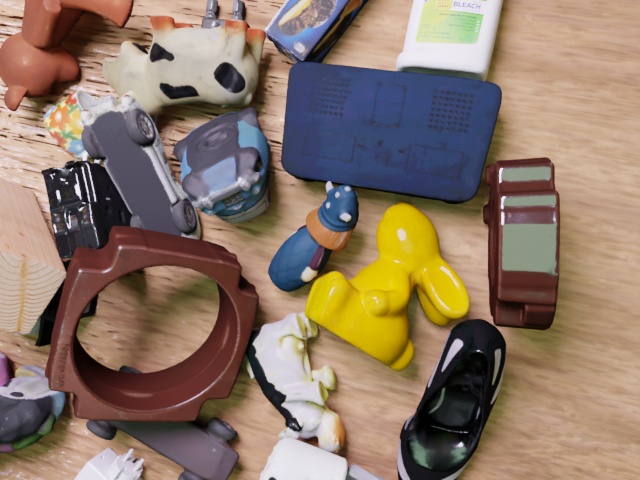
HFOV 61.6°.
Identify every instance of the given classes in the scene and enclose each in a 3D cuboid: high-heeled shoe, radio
[{"bbox_3d":[0.134,0.199,0.560,0.086,0.145,0.248,16,92,11],"label":"high-heeled shoe"},{"bbox_3d":[0.074,-0.118,0.604,0.230,0.073,0.131,10,94,12],"label":"radio"}]

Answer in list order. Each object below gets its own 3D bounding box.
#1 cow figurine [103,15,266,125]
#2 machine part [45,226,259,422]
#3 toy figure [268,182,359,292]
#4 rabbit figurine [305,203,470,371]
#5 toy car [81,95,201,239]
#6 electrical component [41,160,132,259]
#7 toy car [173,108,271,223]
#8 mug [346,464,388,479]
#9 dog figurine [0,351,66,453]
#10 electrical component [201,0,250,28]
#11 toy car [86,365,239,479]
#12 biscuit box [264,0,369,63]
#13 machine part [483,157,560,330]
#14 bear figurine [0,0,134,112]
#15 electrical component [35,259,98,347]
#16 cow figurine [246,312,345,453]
[{"bbox_3d":[-0.165,-0.193,0.633,0.195,0.085,0.127,8,99,15],"label":"cow figurine"},{"bbox_3d":[-0.184,0.095,0.600,0.201,0.087,0.201,12,103,-29],"label":"machine part"},{"bbox_3d":[-0.003,-0.003,0.608,0.064,0.058,0.154,50,122,12],"label":"toy figure"},{"bbox_3d":[0.082,0.044,0.587,0.162,0.121,0.173,25,77,8],"label":"rabbit figurine"},{"bbox_3d":[-0.207,-0.072,0.633,0.074,0.056,0.201,-15,116,13],"label":"toy car"},{"bbox_3d":[-0.262,-0.024,0.649,0.058,0.115,0.134,-15,89,16],"label":"electrical component"},{"bbox_3d":[-0.098,-0.074,0.618,0.109,0.162,0.102,-26,130,3],"label":"toy car"},{"bbox_3d":[0.051,0.293,0.592,0.081,0.107,0.109,-39,116,-29],"label":"mug"},{"bbox_3d":[-0.443,0.264,0.698,0.192,0.108,0.219,20,99,7],"label":"dog figurine"},{"bbox_3d":[-0.120,-0.249,0.664,0.063,0.021,0.094,7,94,11],"label":"electrical component"},{"bbox_3d":[-0.195,0.236,0.672,0.202,0.053,0.089,26,75,8],"label":"toy car"},{"bbox_3d":[0.025,-0.293,0.614,0.059,0.063,0.202,39,98,7],"label":"biscuit box"},{"bbox_3d":[0.196,0.003,0.535,0.056,0.179,0.179,0,91,13],"label":"machine part"},{"bbox_3d":[-0.320,-0.251,0.668,0.132,0.120,0.195,10,127,-29],"label":"bear figurine"},{"bbox_3d":[-0.326,0.081,0.684,0.048,0.075,0.119,13,89,11],"label":"electrical component"},{"bbox_3d":[-0.033,0.174,0.631,0.098,0.068,0.167,-20,85,16],"label":"cow figurine"}]
